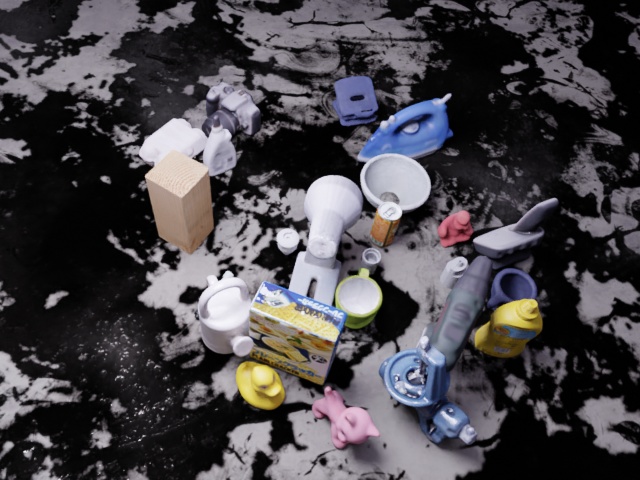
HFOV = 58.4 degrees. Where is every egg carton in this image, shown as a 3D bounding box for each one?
[{"bbox_3d":[-0.344,-0.219,1.355,0.107,0.069,0.150,33,59,14],"label":"egg carton"}]

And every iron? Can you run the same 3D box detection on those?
[{"bbox_3d":[0.215,-0.281,1.423,0.259,0.141,0.118,-22,62,-20],"label":"iron"}]

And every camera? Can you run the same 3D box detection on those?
[{"bbox_3d":[-0.236,-0.311,1.410,0.143,0.101,0.137,36,60,16],"label":"camera"}]

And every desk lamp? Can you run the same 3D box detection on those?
[{"bbox_3d":[0.011,0.004,1.168,0.118,0.213,0.203,13,56,1],"label":"desk lamp"}]

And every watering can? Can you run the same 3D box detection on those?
[{"bbox_3d":[-0.172,0.136,1.070,0.172,0.194,0.101,38,61,17],"label":"watering can"}]

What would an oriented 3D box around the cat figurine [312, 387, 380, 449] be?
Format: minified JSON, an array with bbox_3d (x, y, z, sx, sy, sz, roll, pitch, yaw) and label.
[{"bbox_3d":[0.046,0.318,1.025,0.067,0.118,0.127,-30,65,-23],"label":"cat figurine"}]

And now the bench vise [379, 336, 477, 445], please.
[{"bbox_3d":[0.209,0.258,1.023,0.207,0.220,0.122,30,58,12],"label":"bench vise"}]

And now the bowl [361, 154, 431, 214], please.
[{"bbox_3d":[0.172,-0.119,1.352,0.167,0.075,0.167,3,57,-5],"label":"bowl"}]

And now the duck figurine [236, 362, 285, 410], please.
[{"bbox_3d":[-0.110,0.260,1.061,0.104,0.086,0.078,38,61,17],"label":"duck figurine"}]

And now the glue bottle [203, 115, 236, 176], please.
[{"bbox_3d":[-0.231,-0.221,1.308,0.078,0.173,0.037,-26,63,-22],"label":"glue bottle"}]

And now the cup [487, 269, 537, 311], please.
[{"bbox_3d":[0.388,0.126,1.207,0.118,0.095,0.091,-27,64,-22],"label":"cup"}]

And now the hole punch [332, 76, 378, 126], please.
[{"bbox_3d":[0.095,-0.363,1.492,0.109,0.091,0.101,-13,59,-15],"label":"hole punch"}]

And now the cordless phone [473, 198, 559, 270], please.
[{"bbox_3d":[0.433,-0.027,1.259,0.148,0.185,0.094,-21,62,-19],"label":"cordless phone"}]

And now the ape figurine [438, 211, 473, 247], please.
[{"bbox_3d":[0.313,-0.033,1.303,0.077,0.092,0.076,18,57,5],"label":"ape figurine"}]

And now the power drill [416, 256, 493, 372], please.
[{"bbox_3d":[0.252,0.162,1.098,0.075,0.208,0.230,25,58,10],"label":"power drill"}]
